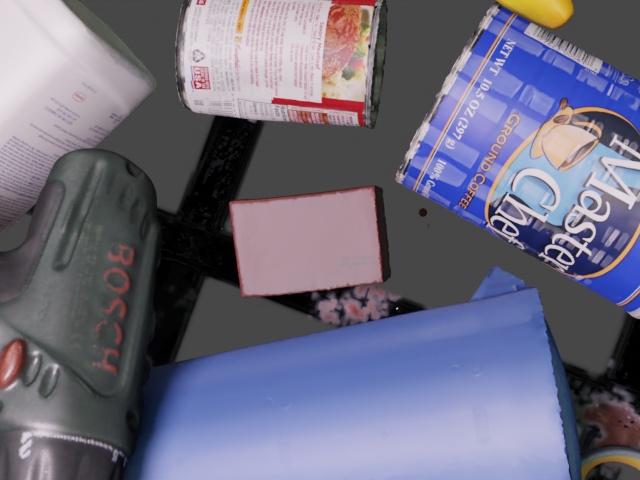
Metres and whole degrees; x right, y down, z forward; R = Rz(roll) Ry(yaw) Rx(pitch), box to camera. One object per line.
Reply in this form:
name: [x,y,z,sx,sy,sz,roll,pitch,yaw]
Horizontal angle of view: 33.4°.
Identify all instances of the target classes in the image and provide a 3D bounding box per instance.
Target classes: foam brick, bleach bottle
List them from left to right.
bleach bottle: [-0.206,-0.026,0.570,0.251,0.102,0.068,-44,69,5]
foam brick: [-0.004,0.001,0.572,0.078,0.051,0.053,-5,91,7]

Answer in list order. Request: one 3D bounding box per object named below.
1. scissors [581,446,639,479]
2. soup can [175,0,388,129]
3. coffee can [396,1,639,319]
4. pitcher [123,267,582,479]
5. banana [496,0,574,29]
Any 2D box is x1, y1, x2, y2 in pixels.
scissors: [0.218,0.132,0.565,0.202,0.016,0.096,-26,88,7]
soup can: [-0.019,-0.097,0.564,0.102,0.068,0.068,6,92,7]
coffee can: [0.123,-0.039,0.530,0.140,0.102,0.103,30,94,6]
pitcher: [0.006,0.116,0.533,0.243,0.149,0.145,-10,110,10]
banana: [0.041,-0.160,0.574,0.198,0.037,0.070,9,109,8]
